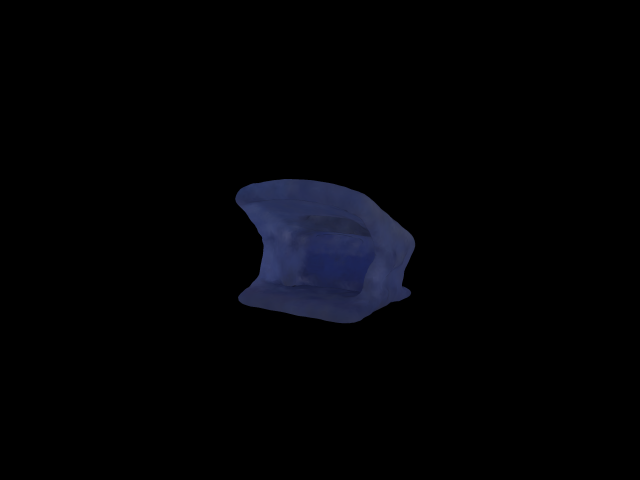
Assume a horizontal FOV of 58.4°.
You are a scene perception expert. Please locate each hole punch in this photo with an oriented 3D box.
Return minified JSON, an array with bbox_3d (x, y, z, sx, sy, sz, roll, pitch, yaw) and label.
[{"bbox_3d":[0.004,0.001,0.400,0.108,0.091,0.101,6,11,32],"label":"hole punch"}]
